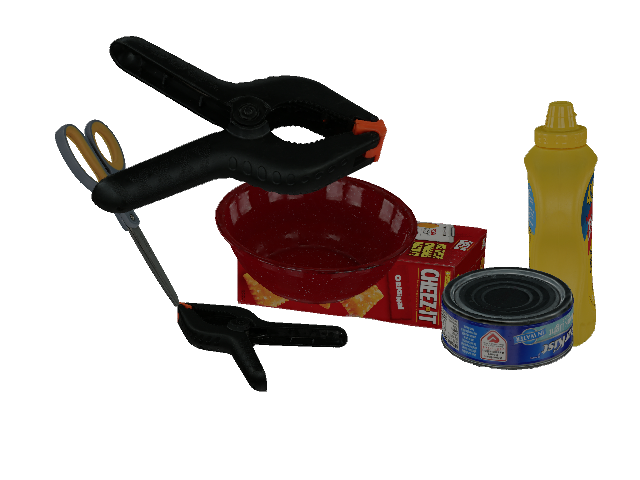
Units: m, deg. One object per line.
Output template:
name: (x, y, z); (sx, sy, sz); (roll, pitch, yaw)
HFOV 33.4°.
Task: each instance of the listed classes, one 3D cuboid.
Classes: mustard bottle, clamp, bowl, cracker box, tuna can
mustard bottle: (0.195, -0.017, 0.868); (0.058, 0.192, 0.096); (1, 18, 16)
clamp: (-0.095, 0.116, 1.258); (0.210, 0.036, 0.164); (14, 22, 27)
bowl: (-0.004, 0.004, 0.861); (0.162, 0.055, 0.162); (3, 30, -2)
cracker box: (0.045, 0.026, 1.068); (0.214, 0.072, 0.164); (7, 15, 18)
clamp: (-0.050, -0.073, 0.627); (0.171, 0.120, 0.039); (-3, -25, -13)
tuna can: (0.121, 0.048, 0.692); (0.086, 0.034, 0.086); (-3, 23, 1)

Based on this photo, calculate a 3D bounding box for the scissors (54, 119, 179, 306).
scissors: (-0.186, -0.036, 1.038); (0.016, 0.201, 0.096); (-24, 26, 22)
